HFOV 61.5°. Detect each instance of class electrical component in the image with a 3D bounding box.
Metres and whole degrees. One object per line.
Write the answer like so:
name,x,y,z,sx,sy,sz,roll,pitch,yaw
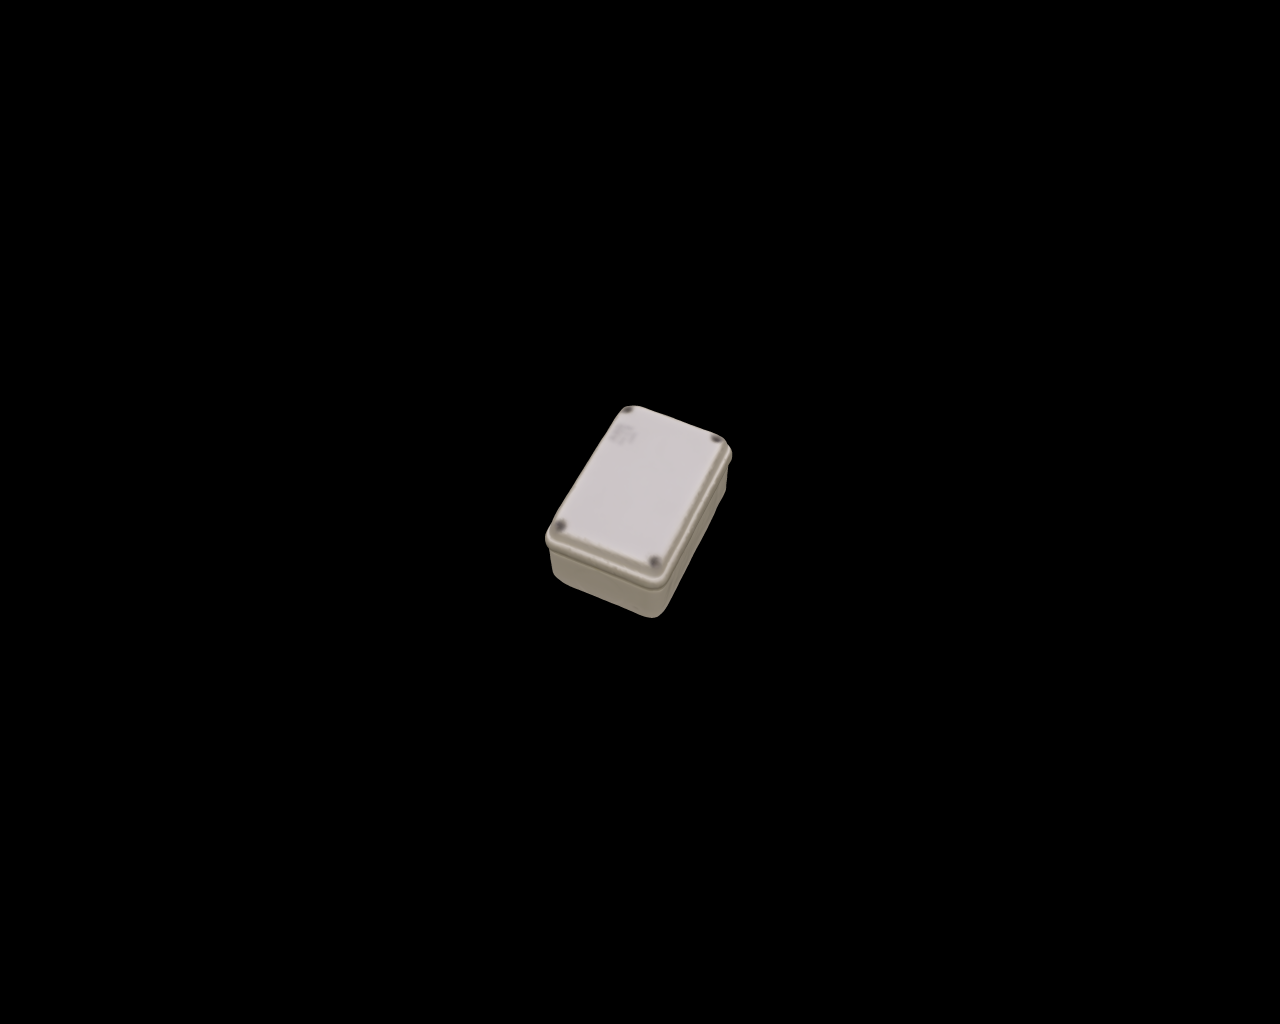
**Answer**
electrical component,0.001,-0.003,0.650,0.078,0.113,0.057,21,-32,14
